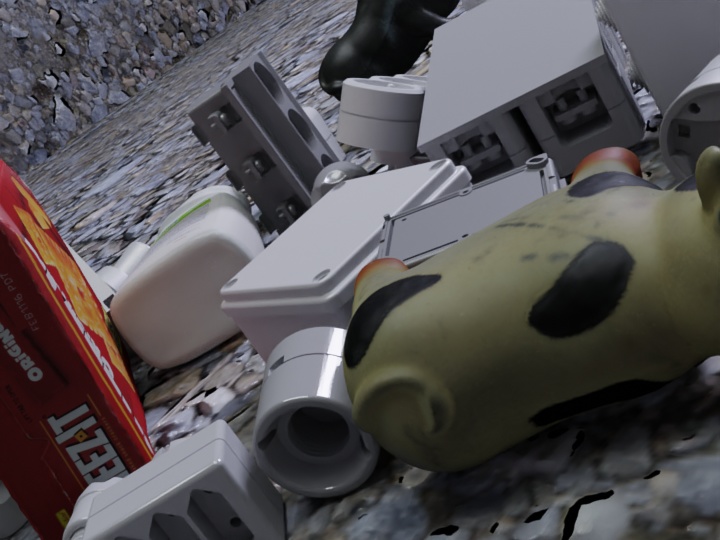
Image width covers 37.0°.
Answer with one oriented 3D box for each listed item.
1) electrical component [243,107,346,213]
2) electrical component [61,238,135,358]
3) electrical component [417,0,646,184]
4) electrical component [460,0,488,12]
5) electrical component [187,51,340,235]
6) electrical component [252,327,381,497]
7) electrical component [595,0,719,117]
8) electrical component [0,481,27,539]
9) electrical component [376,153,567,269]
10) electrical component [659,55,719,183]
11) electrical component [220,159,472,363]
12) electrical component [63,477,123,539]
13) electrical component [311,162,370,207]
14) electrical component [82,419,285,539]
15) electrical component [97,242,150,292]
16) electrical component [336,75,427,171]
[{"bbox_3d":[-0.058,-0.090,0.878,0.054,0.059,0.095,-23,21,30],"label":"electrical component"},{"bbox_3d":[-0.217,0.031,0.762,0.078,0.057,0.113,-39,55,-17],"label":"electrical component"},{"bbox_3d":[0.100,-0.110,0.633,0.105,0.060,0.186,-25,25,21],"label":"electrical component"},{"bbox_3d":[0.111,-0.169,0.742,0.050,0.089,0.055,-27,20,21],"label":"electrical component"},{"bbox_3d":[-0.064,-0.086,0.779,0.063,0.121,0.078,-30,18,19],"label":"electrical component"},{"bbox_3d":[-0.015,0.059,0.438,0.055,0.055,0.047,-27,23,19],"label":"electrical component"},{"bbox_3d":[0.173,-0.132,0.534,0.100,0.099,0.048,-28,32,17],"label":"electrical component"},{"bbox_3d":[-0.219,0.120,0.621,0.058,0.057,0.078,-21,22,33],"label":"electrical component"},{"bbox_3d":[0.062,-0.002,0.460,0.096,0.061,0.061,-20,21,15],"label":"electrical component"},{"bbox_3d":[0.159,-0.062,0.449,0.055,0.055,0.047,-16,21,42],"label":"electrical component"},{"bbox_3d":[0.000,0.000,0.554,0.109,0.056,0.109,-44,21,-28],"label":"electrical component"},{"bbox_3d":[-0.115,0.122,0.477,0.035,0.035,0.061,-27,23,19],"label":"electrical component"},{"bbox_3d":[-0.011,-0.053,0.728,0.043,0.043,0.062,-30,17,11],"label":"electrical component"},{"bbox_3d":[-0.071,0.095,0.449,0.066,0.047,0.076,-32,18,5],"label":"electrical component"},{"bbox_3d":[-0.186,0.011,0.861,0.045,0.045,0.055,-11,29,49],"label":"electrical component"},{"bbox_3d":[0.027,-0.090,0.724,0.052,0.073,0.138,13,16,20],"label":"electrical component"}]
